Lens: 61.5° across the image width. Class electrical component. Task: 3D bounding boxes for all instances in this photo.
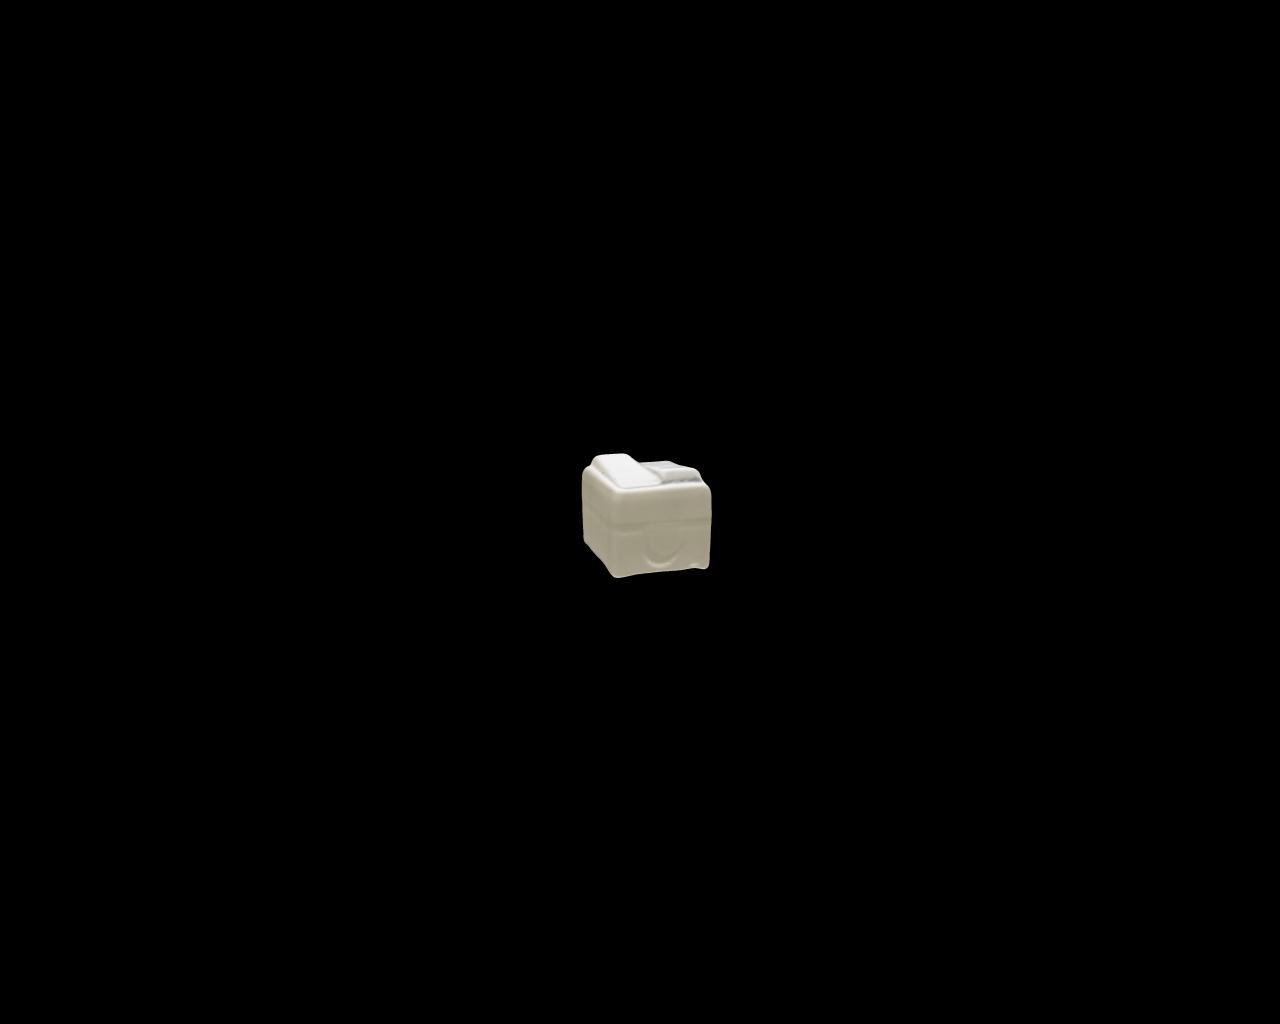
[{"bbox_3d":[0.001,-0.003,0.650,0.062,0.061,0.096,-4,15,-15],"label":"electrical component"}]
